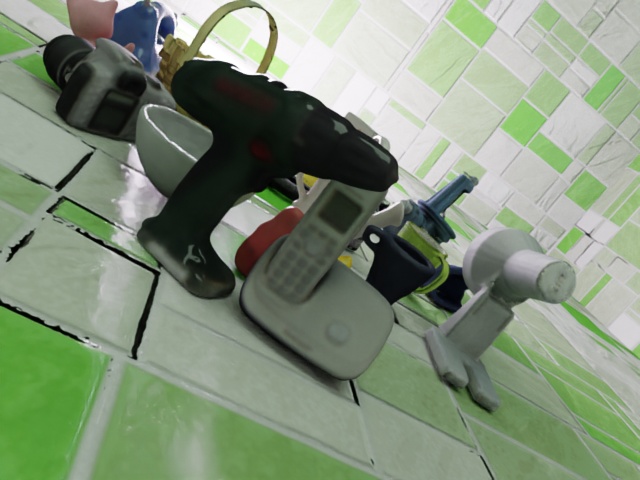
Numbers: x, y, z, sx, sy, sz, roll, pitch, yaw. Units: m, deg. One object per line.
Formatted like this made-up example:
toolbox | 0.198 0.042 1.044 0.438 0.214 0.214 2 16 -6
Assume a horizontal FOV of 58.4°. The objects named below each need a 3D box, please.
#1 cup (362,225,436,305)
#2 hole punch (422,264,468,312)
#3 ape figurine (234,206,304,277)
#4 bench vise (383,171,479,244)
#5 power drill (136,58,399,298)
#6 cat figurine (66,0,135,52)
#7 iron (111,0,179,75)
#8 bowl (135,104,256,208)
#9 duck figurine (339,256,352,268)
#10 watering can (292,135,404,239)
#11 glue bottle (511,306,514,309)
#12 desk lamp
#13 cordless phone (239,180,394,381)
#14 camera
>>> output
cup | 0.094 0.043 0.829 0.117 0.095 0.092 38 15 3
hole punch | 0.245 0.073 1.085 0.109 0.091 0.100 24 20 -40
ape figurine | -0.046 0.004 0.635 0.076 0.092 0.077 24 20 -40
bench vise | 0.258 -0.061 1.264 0.121 0.219 0.208 43 16 21
power drill | -0.069 -0.053 0.533 0.229 0.208 0.076 41 16 14
cat figurine | -0.332 -0.305 0.861 0.127 0.117 0.067 40 15 10
iron | -0.322 -0.394 1.098 0.119 0.141 0.258 35 15 -6
bowl | -0.155 -0.085 0.689 0.168 0.074 0.167 34 15 -10
duck figurine | 0.007 0.003 0.771 0.105 0.086 0.077 32 16 -18
watering can | 0.051 -0.073 0.886 0.173 0.194 0.100 26 19 -36
glue bottle | 0.289 0.104 0.935 0.037 0.173 0.078 34 15 -10
desk lamp | 0.254 0.094 0.810 0.118 0.213 0.203 34 15 -12
cordless phone | 0.025 0.028 0.549 0.147 0.185 0.094 36 15 -3
camera | -0.273 -0.206 0.731 0.136 0.100 0.144 43 16 22
